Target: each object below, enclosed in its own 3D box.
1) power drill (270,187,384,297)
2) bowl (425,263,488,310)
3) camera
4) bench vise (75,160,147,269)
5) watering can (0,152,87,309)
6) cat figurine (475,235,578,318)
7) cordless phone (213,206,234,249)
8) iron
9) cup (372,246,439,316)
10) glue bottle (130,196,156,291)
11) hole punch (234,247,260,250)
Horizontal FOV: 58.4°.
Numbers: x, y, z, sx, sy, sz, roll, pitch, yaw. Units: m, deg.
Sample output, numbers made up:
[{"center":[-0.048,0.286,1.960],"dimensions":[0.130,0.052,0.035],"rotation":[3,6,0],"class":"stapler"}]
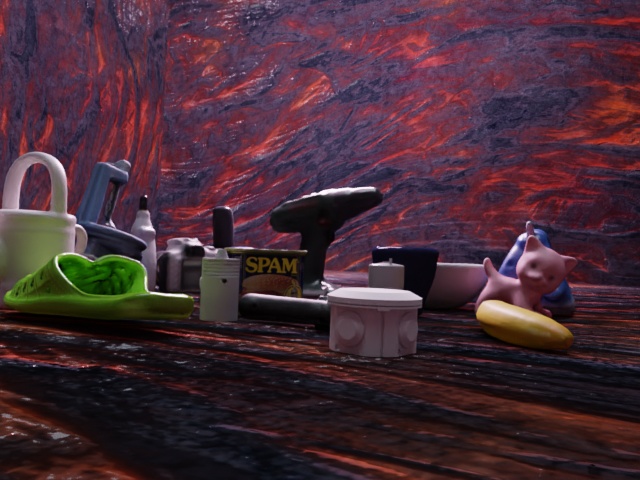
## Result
[{"center":[0.010,0.004,1.094],"dimensions":[0.228,0.208,0.076],"rotation":[2,-2,25],"class":"power drill"},{"center":[0.193,0.074,0.934],"dimensions":[0.167,0.075,0.167],"rotation":[2,-2,0],"class":"bowl"},{"center":[-0.261,0.047,1.097],"dimensions":[0.136,0.101,0.144],"rotation":[1,-2,43],"class":"camera"},{"center":[-0.345,-0.022,0.872],"dimensions":[0.121,0.220,0.208],"rotation":[2,-1,17],"class":"bench vise"},{"center":[-0.360,-0.014,0.709],"dimensions":[0.101,0.194,0.173],"rotation":[2,-1,2],"class":"watering can"},{"center":[0.285,0.053,0.798],"dimensions":[0.127,0.118,0.067],"rotation":[1,-2,39],"class":"cat figurine"},{"center":[-0.268,0.012,1.371],"dimensions":[0.147,0.185,0.094],"rotation":[2,-1,11],"class":"cordless phone"},{"center":[0.359,0.048,0.944],"dimensions":[0.118,0.141,0.259],"rotation":[2,-2,27],"class":"iron"},{"center":[0.109,0.057,0.793],"dimensions":[0.092,0.095,0.117],"rotation":[3,-2,-24],"class":"cup"},{"center":[-0.319,0.006,1.028],"dimensions":[0.037,0.173,0.077],"rotation":[4,-2,-43],"class":"glue bottle"},{"center":[-0.169,0.060,1.282],"dimensions":[0.109,0.091,0.101],"rotation":[3,-1,-11],"class":"hole punch"}]
